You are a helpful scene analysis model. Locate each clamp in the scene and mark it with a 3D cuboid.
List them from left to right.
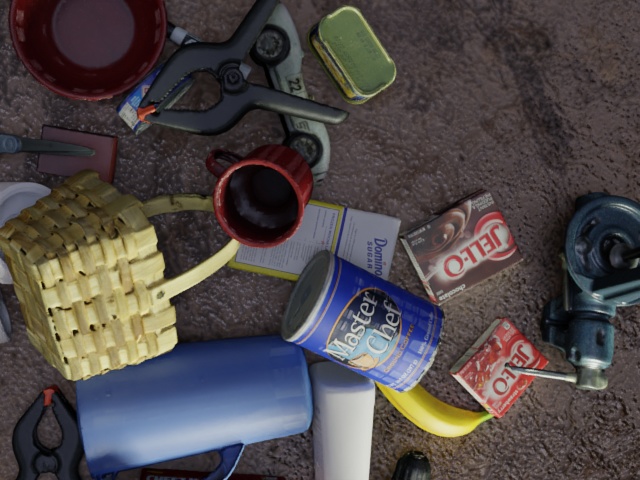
[{"bbox_3d":[-0.305,0.247,1.160,0.120,0.039,0.171,-7,89,-11],"label":"clamp"},{"bbox_3d":[-0.080,-0.155,1.074,0.210,0.036,0.164,-30,97,-9],"label":"clamp"}]

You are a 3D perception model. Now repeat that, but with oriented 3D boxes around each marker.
[{"bbox_3d":[-0.130,-0.208,1.152,0.121,0.020,0.020,29,91,-7],"label":"marker"}]

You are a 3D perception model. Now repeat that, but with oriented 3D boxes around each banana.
[{"bbox_3d":[0.105,0.164,1.200,0.197,0.037,0.069,39,60,-10],"label":"banana"}]

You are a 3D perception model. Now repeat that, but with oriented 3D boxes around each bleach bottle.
[{"bbox_3d":[0.023,0.267,1.176,0.068,0.102,0.251,-1,102,-8],"label":"bleach bottle"}]

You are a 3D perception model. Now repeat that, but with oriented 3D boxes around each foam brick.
[{"bbox_3d":[-0.256,-0.091,1.131,0.078,0.053,0.051,9,93,-7],"label":"foam brick"}]

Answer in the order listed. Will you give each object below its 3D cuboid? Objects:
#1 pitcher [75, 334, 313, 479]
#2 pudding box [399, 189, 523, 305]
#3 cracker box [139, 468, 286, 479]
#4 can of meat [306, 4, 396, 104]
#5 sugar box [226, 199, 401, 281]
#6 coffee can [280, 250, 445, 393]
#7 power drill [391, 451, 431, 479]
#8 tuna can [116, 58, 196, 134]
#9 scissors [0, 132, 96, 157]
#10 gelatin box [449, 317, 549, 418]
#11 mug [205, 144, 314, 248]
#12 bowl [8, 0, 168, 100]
[{"bbox_3d":[-0.133,0.178,1.127,0.242,0.145,0.149,-7,116,-8],"label":"pitcher"},{"bbox_3d":[0.156,0.007,1.189,0.113,0.039,0.090,-28,97,-4],"label":"pudding box"},{"bbox_3d":[-0.126,0.368,1.171,0.164,0.072,0.214,5,94,-6],"label":"cracker box"},{"bbox_3d":[0.034,-0.198,1.137,0.057,0.084,0.102,-35,97,-3],"label":"can of meat"},{"bbox_3d":[-0.008,0.002,1.169,0.176,0.048,0.093,13,93,-11],"label":"sugar box"},{"bbox_3d":[0.044,0.085,1.114,0.140,0.103,0.103,27,91,-15],"label":"coffee can"},{"bbox_3d":[0.081,0.331,1.134,0.057,0.187,0.184,13,96,8],"label":"power drill"},{"bbox_3d":[-0.172,-0.152,1.118,0.086,0.086,0.034,-43,95,-2],"label":"tuna can"},{"bbox_3d":[-0.329,-0.084,1.108,0.202,0.016,0.096,22,104,15],"label":"scissors"},{"bbox_3d":[0.202,0.142,1.202,0.073,0.030,0.089,46,78,-7],"label":"gelatin box"},{"bbox_3d":[-0.063,-0.055,1.082,0.117,0.081,0.093,31,114,0],"label":"mug"},{"bbox_3d":[-0.240,-0.226,1.120,0.162,0.055,0.162,0,94,-6],"label":"bowl"}]
